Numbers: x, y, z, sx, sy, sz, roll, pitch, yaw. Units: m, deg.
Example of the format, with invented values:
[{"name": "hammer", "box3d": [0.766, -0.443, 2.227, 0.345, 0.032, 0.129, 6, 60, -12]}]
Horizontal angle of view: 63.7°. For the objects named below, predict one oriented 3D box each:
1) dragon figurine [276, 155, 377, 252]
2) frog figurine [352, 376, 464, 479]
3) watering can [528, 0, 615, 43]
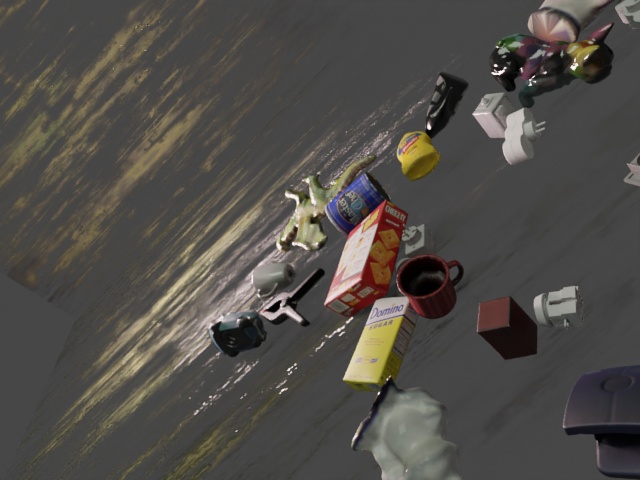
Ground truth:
[{"name": "dragon figurine", "box3d": [0.005, -0.075, 1.480, 0.405, 0.121, 0.248, -28, 49, 40]}, {"name": "frog figurine", "box3d": [0.141, 0.292, 0.728, 0.161, 0.120, 0.139, 30, 67, 29]}, {"name": "watering can", "box3d": [0.586, -0.566, 1.219, 0.223, 0.103, 0.352, -46, 21, 6]}]
